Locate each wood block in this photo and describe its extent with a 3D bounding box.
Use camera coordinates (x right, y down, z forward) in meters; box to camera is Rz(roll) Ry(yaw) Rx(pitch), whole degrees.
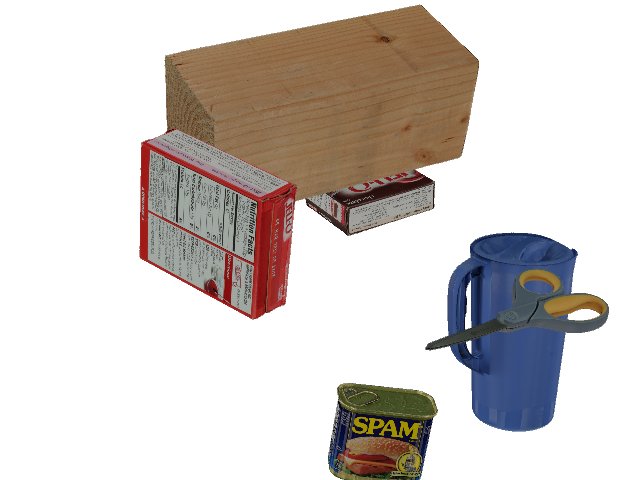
[{"bbox_3d":[0.000,-0.096,0.777,0.205,0.090,0.091,-16,46,-22],"label":"wood block"}]

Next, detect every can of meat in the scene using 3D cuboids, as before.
[{"bbox_3d":[0.061,0.199,1.093,0.102,0.084,0.057,7,18,-7],"label":"can of meat"}]

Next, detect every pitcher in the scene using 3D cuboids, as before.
[{"bbox_3d":[0.245,0.120,1.376,0.149,0.243,0.144,6,18,16],"label":"pitcher"}]

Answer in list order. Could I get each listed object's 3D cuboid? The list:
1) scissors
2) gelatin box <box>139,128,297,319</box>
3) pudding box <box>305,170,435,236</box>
[{"bbox_3d":[0.160,0.059,0.935,0.201,0.016,0.096,-3,32,-24],"label":"scissors"},{"bbox_3d":[-0.056,-0.010,0.566,0.089,0.073,0.030,25,36,29],"label":"gelatin box"},{"bbox_3d":[0.052,-0.050,1.138,0.113,0.039,0.090,-20,32,-25],"label":"pudding box"}]
